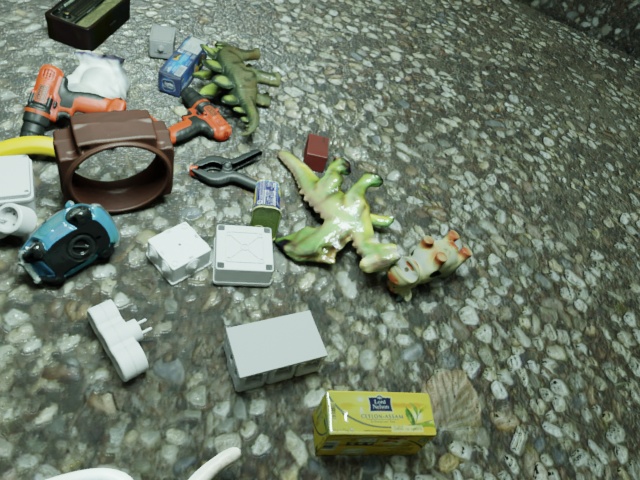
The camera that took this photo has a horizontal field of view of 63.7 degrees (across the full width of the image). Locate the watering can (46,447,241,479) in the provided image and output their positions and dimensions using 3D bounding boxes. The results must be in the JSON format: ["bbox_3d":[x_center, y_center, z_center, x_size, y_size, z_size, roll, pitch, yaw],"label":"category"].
[{"bbox_3d":[-0.245,0.381,0.610,0.349,0.101,0.229,-6,53,-22],"label":"watering can"}]

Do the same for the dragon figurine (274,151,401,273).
[{"bbox_3d":[0.003,-0.055,1.086,0.413,0.119,0.247,26,52,27],"label":"dragon figurine"}]

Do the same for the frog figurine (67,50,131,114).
[{"bbox_3d":[-0.519,-0.345,1.192,0.137,0.122,0.160,13,82,-17],"label":"frog figurine"}]
